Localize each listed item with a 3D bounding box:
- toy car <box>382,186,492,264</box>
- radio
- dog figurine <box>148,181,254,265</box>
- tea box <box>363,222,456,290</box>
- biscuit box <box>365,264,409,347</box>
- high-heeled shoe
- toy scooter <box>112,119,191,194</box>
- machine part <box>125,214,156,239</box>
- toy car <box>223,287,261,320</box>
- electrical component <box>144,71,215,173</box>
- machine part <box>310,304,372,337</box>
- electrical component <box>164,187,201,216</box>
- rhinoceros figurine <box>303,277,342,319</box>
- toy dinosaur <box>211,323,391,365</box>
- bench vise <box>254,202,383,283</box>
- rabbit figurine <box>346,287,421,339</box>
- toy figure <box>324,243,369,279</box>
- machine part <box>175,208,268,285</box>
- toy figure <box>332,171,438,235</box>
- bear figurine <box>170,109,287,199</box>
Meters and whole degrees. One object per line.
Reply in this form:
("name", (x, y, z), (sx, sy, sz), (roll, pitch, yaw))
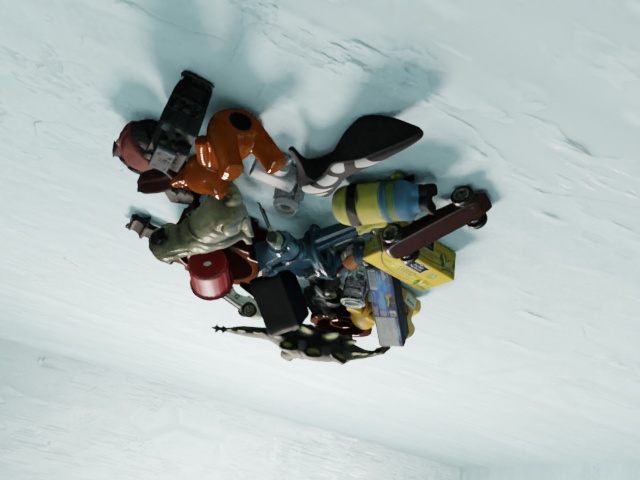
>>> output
("toy car", (0.203, -0.028, 0.950), (0.202, 0.053, 0.089), (-31, 131, 18))
("radio", (-0.085, 0.132, 1.206), (0.073, 0.131, 0.229), (-20, 179, 5))
("dog figurine", (-0.232, -0.024, 1.006), (0.191, 0.121, 0.172), (-20, 154, -15))
("tea box", (0.182, 0.033, 1.087), (0.169, 0.068, 0.098), (28, 148, -24))
("biscuit box", (0.149, 0.134, 1.183), (0.059, 0.063, 0.202), (-3, 111, 23))
("high-heeled shoe", (0.062, -0.117, 0.859), (0.249, 0.086, 0.145), (-1, 153, 31))
("toy scooter", (-0.304, -0.135, 0.965), (0.135, 0.075, 0.183), (-15, 145, 26))
("machine part", (-0.381, -0.016, 1.255), (0.139, 0.039, 0.084), (27, 143, -21))
("toy car", (-0.238, 0.149, 1.438), (0.201, 0.056, 0.073), (37, 164, -9))
("electrical component", (-0.217, -0.170, 0.814), (0.058, 0.134, 0.115), (23, 148, -19))
("machine part", (0.061, 0.215, 1.474), (0.179, 0.056, 0.179), (9, 152, 5))
("electrical component", (-0.275, -0.089, 1.073), (0.078, 0.045, 0.102), (8, 151, 6))
("rhinoceros figurine", (0.011, 0.131, 1.315), (0.112, 0.073, 0.190), (49, 158, -1))
("toy dinosaur", (-0.041, 0.258, 1.376), (0.472, 0.105, 0.198), (7, 166, -9))
("bench vise", (0.000, 0.006, 1.057), (0.241, 0.129, 0.223), (-21, 143, 14))
("rabbit figurine", (0.134, 0.177, 1.311), (0.162, 0.122, 0.173), (34, 146, -25))
("toy figure", (0.057, 0.044, 1.156), (0.058, 0.064, 0.154), (9, 153, -37))
("machine part", (-0.222, 0.014, 1.196), (0.201, 0.087, 0.201), (17, 152, -7))
("toy figure", (0.106, -0.068, 0.924), (0.180, 0.082, 0.089), (-5, 144, 34))
("bear figurine", (-0.161, -0.117, 0.881), (0.120, 0.132, 0.196), (-13, 156, -40))
